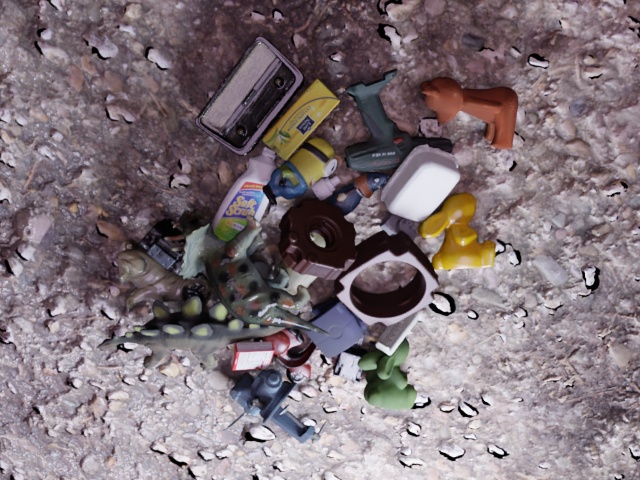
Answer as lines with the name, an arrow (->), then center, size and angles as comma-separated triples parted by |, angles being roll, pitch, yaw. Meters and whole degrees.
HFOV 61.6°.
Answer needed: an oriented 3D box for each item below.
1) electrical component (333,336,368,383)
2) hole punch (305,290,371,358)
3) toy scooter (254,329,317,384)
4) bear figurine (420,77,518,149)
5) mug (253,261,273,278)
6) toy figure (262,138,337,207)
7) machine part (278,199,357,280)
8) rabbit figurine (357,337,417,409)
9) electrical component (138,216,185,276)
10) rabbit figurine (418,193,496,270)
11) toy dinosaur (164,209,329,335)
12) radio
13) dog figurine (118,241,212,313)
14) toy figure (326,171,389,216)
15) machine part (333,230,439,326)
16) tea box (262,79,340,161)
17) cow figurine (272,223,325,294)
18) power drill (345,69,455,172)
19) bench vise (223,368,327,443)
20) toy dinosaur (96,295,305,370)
electrical component -> 0.082, 0.285, 1.325 | 0.075, 0.048, 0.119 | 20, 109, -5
hole punch -> 0.035, 0.202, 1.257 | 0.116, 0.092, 0.142 | -29, 102, 35
toy scooter -> -0.063, 0.256, 1.305 | 0.135, 0.075, 0.183 | -38, 106, 13
bear figurine -> 0.300, -0.265, 1.107 | 0.196, 0.120, 0.131 | 4, 111, 2
mug -> -0.159, 0.099, 1.240 | 0.109, 0.107, 0.080 | 25, 105, -9
toy figure -> -0.044, -0.146, 1.151 | 0.180, 0.082, 0.089 | -34, 112, -9
machine part -> -0.002, -0.003, 1.123 | 0.179, 0.179, 0.056 | 33, 140, -8
rabbit figurine -> 0.157, 0.308, 1.292 | 0.159, 0.121, 0.170 | 19, 82, -47
electrical component -> -0.336, 0.014, 1.205 | 0.115, 0.134, 0.058 | 40, 105, -9
rabbit figurine -> 0.303, -0.020, 1.201 | 0.162, 0.122, 0.173 | 1, 92, 7
toy dinosaur -> -0.158, 0.091, 1.126 | 0.192, 0.131, 0.404 | -36, 93, -11
radio -> -0.143, -0.296, 1.132 | 0.131, 0.073, 0.229 | 39, 105, -9
dog figurine -> -0.360, 0.075, 1.255 | 0.191, 0.121, 0.172 | -11, 111, -9
toy figure -> 0.081, -0.106, 1.191 | 0.154, 0.064, 0.057 | -36, 96, 13
machine part -> 0.147, 0.087, 1.210 | 0.201, 0.087, 0.200 | -33, 122, 21
tea box -> -0.039, -0.255, 1.130 | 0.068, 0.098, 0.169 | 43, 102, -11
cow figurine -> -0.031, 0.035, 1.232 | 0.127, 0.085, 0.195 | 41, 105, -17
power drill -> 0.154, -0.251, 1.142 | 0.232, 0.086, 0.207 | -15, 114, 8
bench vise -> -0.105, 0.414, 1.302 | 0.241, 0.129, 0.223 | 39, 126, 7
toy dinosaur -> -0.271, 0.213, 1.230 | 0.472, 0.105, 0.198 | -5, 144, -6
